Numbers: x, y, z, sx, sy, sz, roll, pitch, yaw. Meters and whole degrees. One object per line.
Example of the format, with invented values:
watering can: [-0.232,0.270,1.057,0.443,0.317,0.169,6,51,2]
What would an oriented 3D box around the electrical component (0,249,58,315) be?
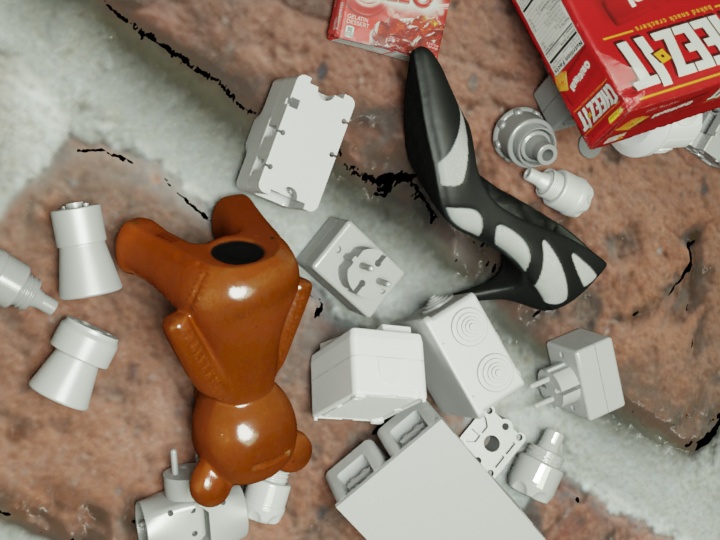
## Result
electrical component: [-0.238,0.012,0.744,0.061,0.035,0.035,35,83,-27]

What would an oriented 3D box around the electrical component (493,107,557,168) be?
electrical component: [0.140,-0.103,0.879,0.048,0.062,0.048,-7,116,-15]

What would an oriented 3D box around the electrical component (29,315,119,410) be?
electrical component: [-0.202,0.065,0.762,0.045,0.045,0.055,28,85,-25]

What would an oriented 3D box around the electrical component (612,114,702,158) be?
electrical component: [0.249,-0.137,0.917,0.051,0.080,0.080,-7,101,-29]

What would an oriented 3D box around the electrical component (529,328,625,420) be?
electrical component: [0.182,0.097,0.939,0.077,0.047,0.065,-20,105,-20]

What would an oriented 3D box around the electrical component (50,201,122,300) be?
electrical component: [-0.195,-0.015,0.757,0.044,0.044,0.065,-12,98,-22]

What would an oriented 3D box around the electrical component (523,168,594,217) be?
electrical component: [0.166,-0.070,0.914,0.061,0.035,0.035,23,88,-23]

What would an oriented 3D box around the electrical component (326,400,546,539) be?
electrical component: [0.070,0.205,0.885,0.105,0.060,0.186,-40,112,0]

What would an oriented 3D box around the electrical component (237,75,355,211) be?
electrical component: [-0.050,-0.094,0.799,0.050,0.056,0.089,22,86,-27]

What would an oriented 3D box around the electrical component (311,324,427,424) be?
electrical component: [0.002,0.082,0.838,0.062,0.096,0.061,7,67,-25]

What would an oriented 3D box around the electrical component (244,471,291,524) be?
electrical component: [-0.070,0.165,0.842,0.035,0.035,0.061,18,87,-25]

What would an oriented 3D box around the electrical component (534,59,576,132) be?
electrical component: [0.175,-0.166,0.891,0.047,0.065,0.076,-18,76,-21]

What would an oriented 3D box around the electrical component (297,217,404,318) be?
electrical component: [0.000,0.000,0.826,0.066,0.077,0.047,43,80,-23]

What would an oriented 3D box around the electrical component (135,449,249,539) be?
electrical component: [-0.129,0.171,0.812,0.077,0.043,0.079,-7,101,-23]

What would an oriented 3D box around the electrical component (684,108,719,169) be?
electrical component: [0.328,-0.125,0.973,0.066,0.048,0.055,28,93,-25]

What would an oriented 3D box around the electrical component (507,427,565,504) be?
electrical component: [0.159,0.169,0.941,0.043,0.043,0.062,29,84,-25]

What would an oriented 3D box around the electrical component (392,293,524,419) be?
electrical component: [0.078,0.066,0.853,0.048,0.100,0.099,-31,94,-15]
